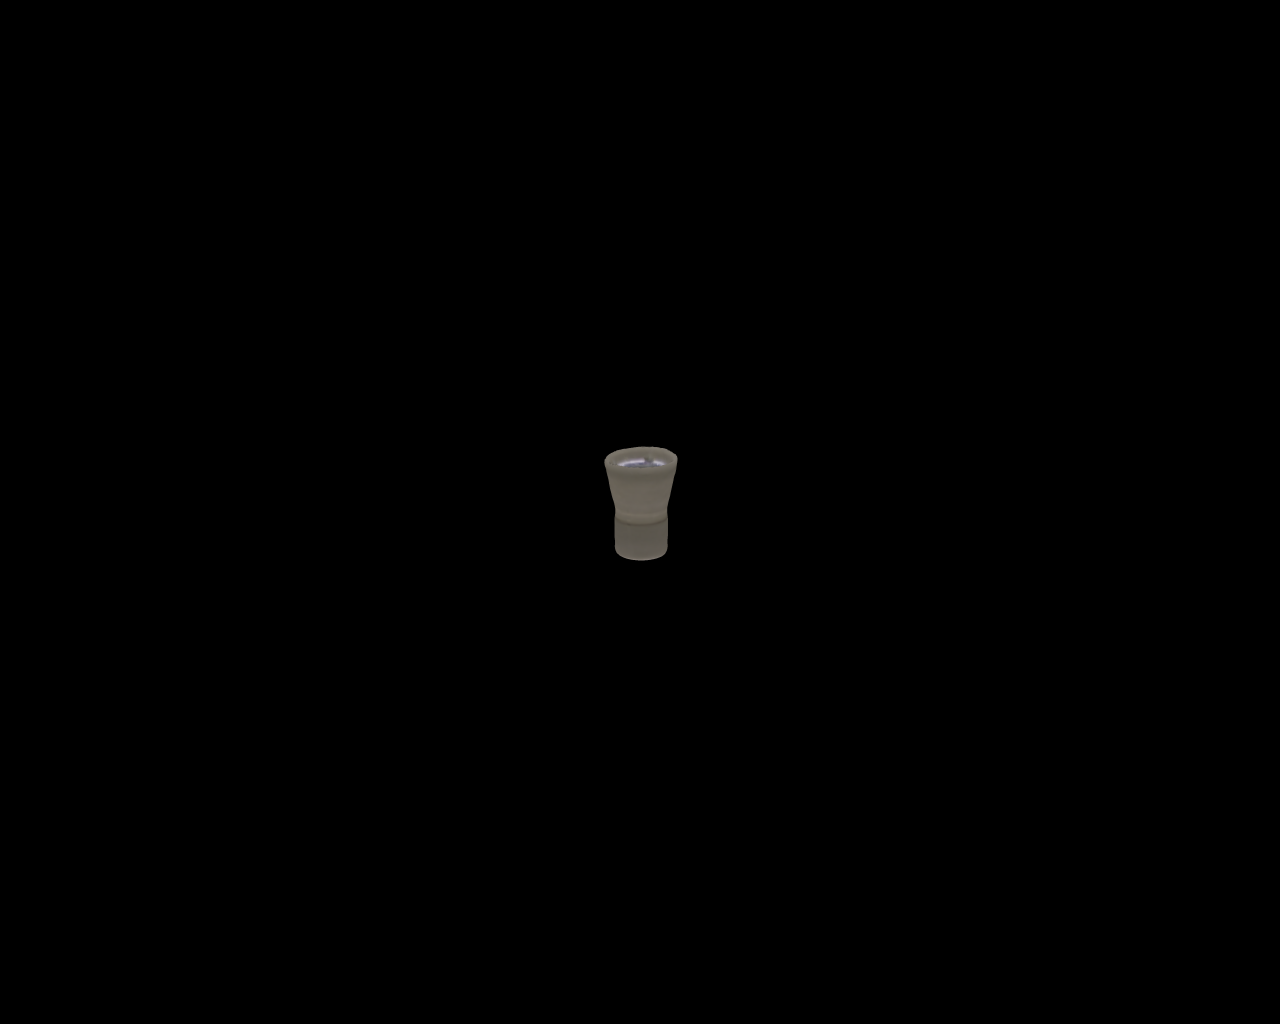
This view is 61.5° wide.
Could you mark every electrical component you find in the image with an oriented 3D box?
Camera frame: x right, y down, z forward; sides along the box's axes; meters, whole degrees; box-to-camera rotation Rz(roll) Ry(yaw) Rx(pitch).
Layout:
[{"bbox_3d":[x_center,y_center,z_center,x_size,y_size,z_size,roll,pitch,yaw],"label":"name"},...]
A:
[{"bbox_3d":[0.001,-0.003,0.650,0.044,0.065,0.044,0,20,0],"label":"electrical component"}]
